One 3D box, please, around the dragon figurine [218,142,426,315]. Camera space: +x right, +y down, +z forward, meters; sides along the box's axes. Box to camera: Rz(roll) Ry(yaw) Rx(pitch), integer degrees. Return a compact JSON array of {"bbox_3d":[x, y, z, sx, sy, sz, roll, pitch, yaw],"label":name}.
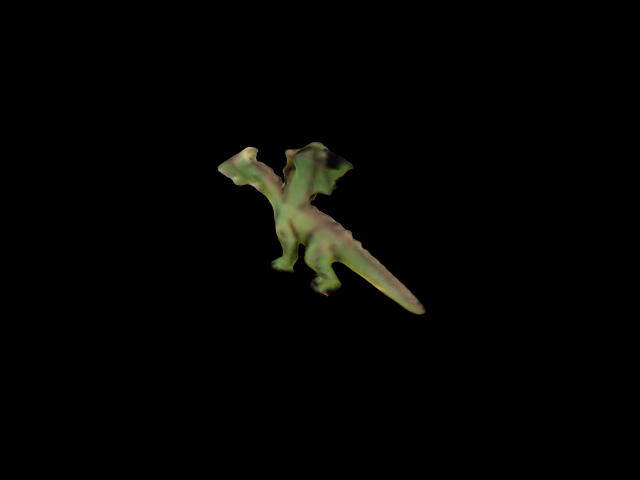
[{"bbox_3d":[0.003,-0.043,0.850,0.413,0.237,0.124,23,46,23],"label":"dragon figurine"}]
